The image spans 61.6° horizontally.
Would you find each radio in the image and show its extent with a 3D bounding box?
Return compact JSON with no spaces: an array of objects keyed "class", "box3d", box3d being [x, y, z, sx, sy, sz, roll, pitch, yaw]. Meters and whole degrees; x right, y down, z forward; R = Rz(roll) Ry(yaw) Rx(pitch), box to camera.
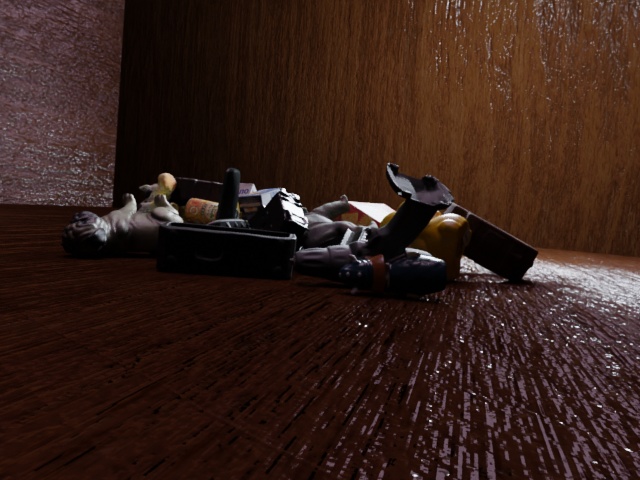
[{"class":"radio","box3d":[-0.155,0.016,0.904,0.230,0.073,0.131,4,4,-7]}]

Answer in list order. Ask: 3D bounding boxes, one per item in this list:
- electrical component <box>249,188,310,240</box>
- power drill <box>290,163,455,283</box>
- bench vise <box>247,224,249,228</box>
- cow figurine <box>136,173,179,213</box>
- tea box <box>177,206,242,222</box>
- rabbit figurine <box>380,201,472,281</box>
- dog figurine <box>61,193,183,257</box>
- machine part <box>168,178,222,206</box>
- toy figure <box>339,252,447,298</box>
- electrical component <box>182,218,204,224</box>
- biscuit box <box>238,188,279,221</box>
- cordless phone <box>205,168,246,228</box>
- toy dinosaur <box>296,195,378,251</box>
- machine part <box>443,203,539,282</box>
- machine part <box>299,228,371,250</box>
[{"class":"electrical component","box3d":[-0.088,-0.018,1.045,0.058,0.134,0.115,27,27,-33]},{"class":"power drill","box3d":[0.092,-0.008,0.813,0.232,0.207,0.086,12,31,-20]},{"class":"bench vise","box3d":[-0.220,-0.059,1.492,0.241,0.128,0.223,25,30,17]},{"class":"cow figurine","box3d":[-0.365,-0.063,1.167,0.098,0.167,0.068,-4,-24,26]},{"class":"tea box","box3d":[-0.270,-0.025,1.228,0.170,0.098,0.068,8,4,17]},{"class":"rabbit figurine","box3d":[0.187,-0.009,1.027,0.173,0.122,0.162,18,-10,33]},{"class":"dog figurine","box3d":[-0.349,-0.006,0.984,0.172,0.121,0.190,2,17,10]},{"class":"machine part","box3d":[-0.278,-0.103,1.270,0.179,0.056,0.179,7,-5,1]},{"class":"toy figure","box3d":[0.104,0.052,0.779,0.155,0.064,0.057,1,-32,1]},{"class":"electrical component","box3d":[-0.281,-0.009,1.118,0.045,0.078,0.102,24,7,42]},{"class":"biscuit box","box3d":[-0.144,-0.092,1.346,0.063,0.059,0.202,-5,9,11]},{"class":"cordless phone","box3d":[-0.191,-0.050,1.038,0.089,0.184,0.146,10,4,16]},{"class":"toy dinosaur","box3d":[0.000,0.003,1.076,0.192,0.131,0.405,-15,16,-10]},{"class":"machine part","box3d":[0.355,0.004,1.167,0.201,0.087,0.201,30,12,5]},{"class":"machine part","box3d":[0.021,0.018,0.935,0.139,0.039,0.084,-19,27,26]}]
